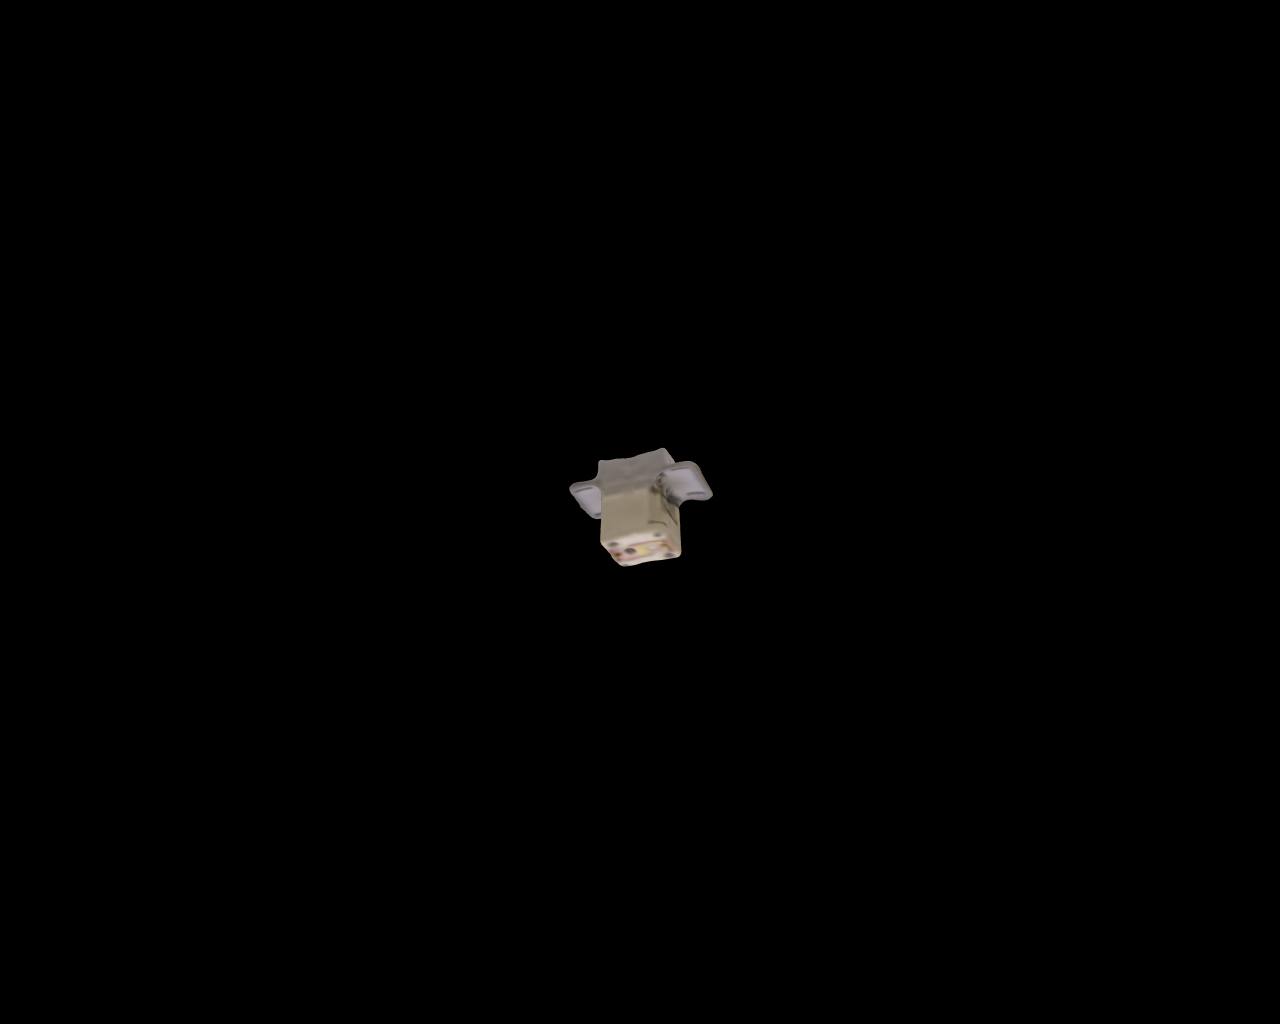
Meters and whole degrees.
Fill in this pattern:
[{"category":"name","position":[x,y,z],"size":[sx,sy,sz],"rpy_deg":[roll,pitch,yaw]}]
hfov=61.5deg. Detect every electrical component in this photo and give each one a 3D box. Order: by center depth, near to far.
[{"category":"electrical component","position":[0.001,-0.003,0.650],"size":[0.081,0.064,0.042],"rpy_deg":[-11,-32,18]}]
